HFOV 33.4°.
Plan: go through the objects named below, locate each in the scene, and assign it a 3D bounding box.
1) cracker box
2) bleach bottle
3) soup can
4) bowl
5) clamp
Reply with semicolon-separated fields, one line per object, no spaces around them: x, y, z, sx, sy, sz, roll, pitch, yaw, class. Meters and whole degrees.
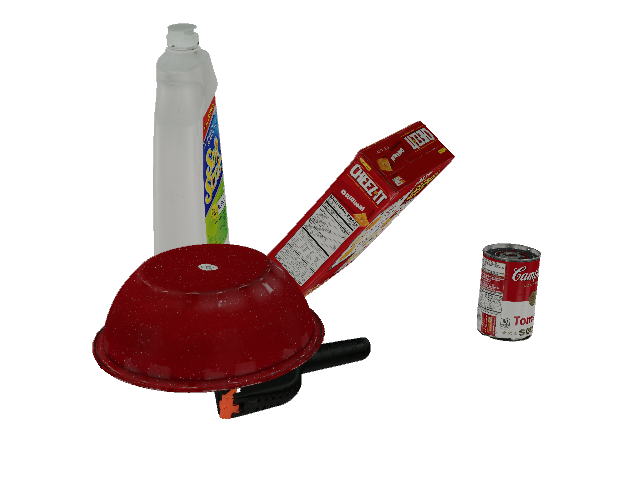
0.041;-0.035;1.267;0.214;0.072;0.163;-48;-8;34;cracker box
-0.134;-0.088;1.067;0.068;0.251;0.102;5;25;12;bleach bottle
0.223;0.061;1.270;0.068;0.102;0.068;2;15;-1;soup can
-0.078;0.043;0.736;0.162;0.055;0.162;-1;21;0;bowl
-0.044;0.131;1.140;0.165;0.036;0.209;13;25;12;clamp
